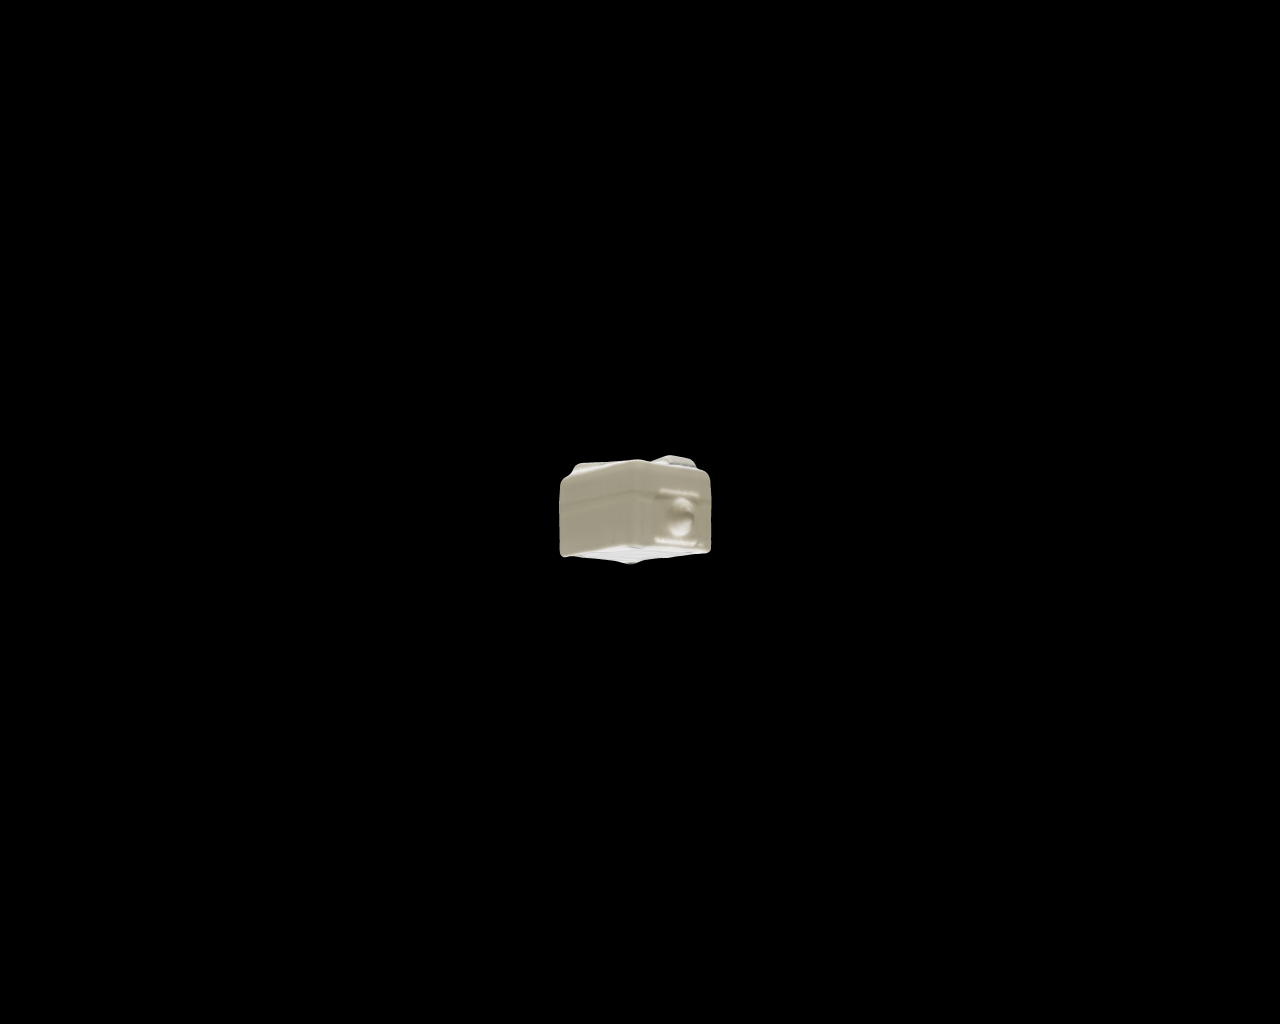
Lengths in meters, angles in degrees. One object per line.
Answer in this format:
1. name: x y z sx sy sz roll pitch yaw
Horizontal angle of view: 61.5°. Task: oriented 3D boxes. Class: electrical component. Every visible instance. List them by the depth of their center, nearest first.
1. electrical component: 0.001 -0.003 0.650 0.062 0.061 0.096 7 -11 -39
